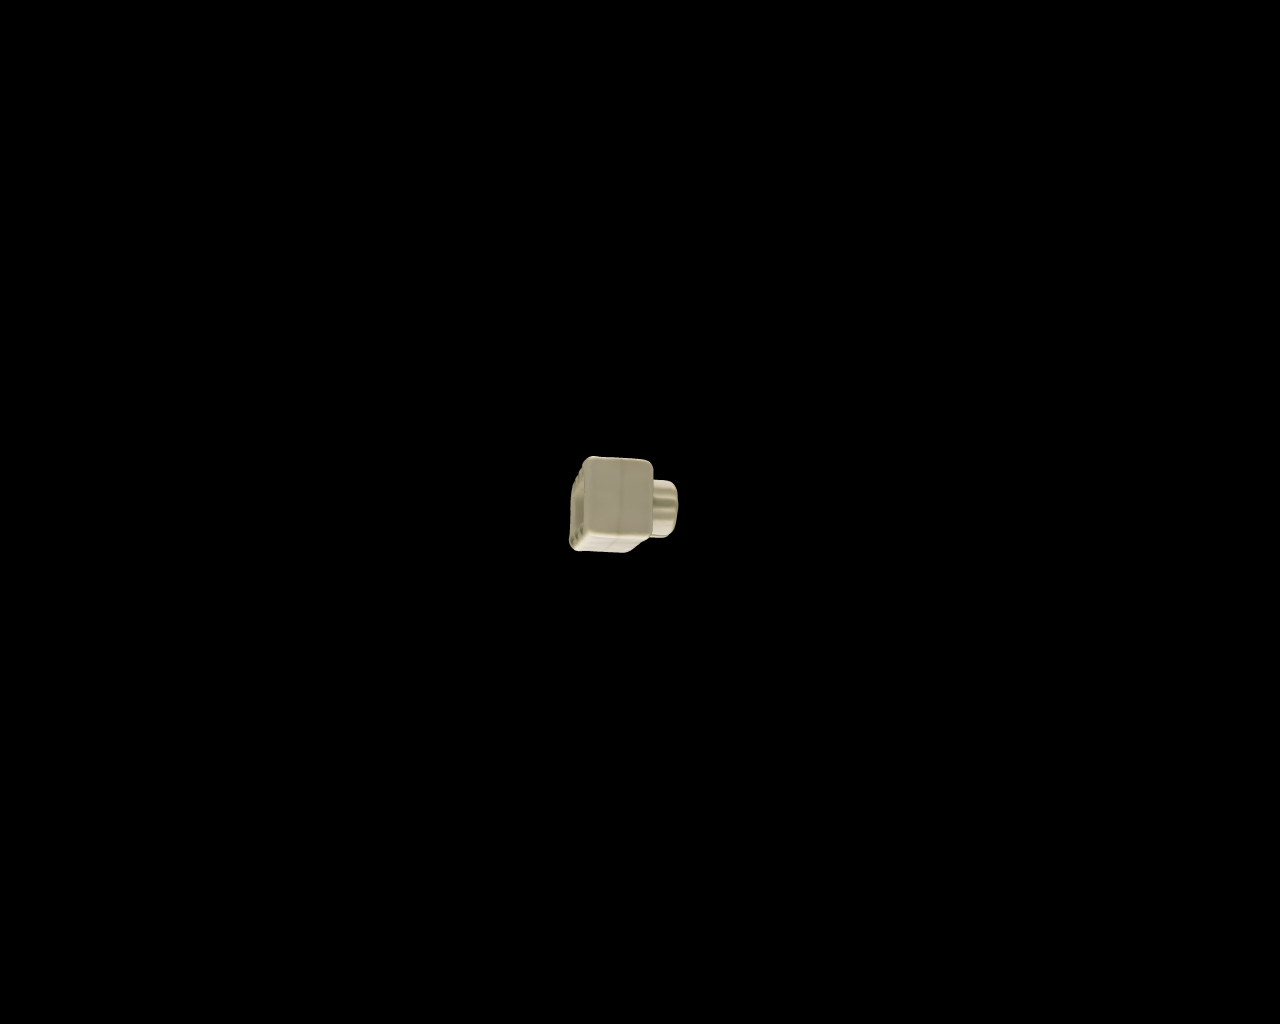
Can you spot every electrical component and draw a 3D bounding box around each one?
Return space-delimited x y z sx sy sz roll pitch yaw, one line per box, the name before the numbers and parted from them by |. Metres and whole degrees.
electrical component | 0.001 -0.003 0.650 0.077 0.047 0.065 2 -12 -11
